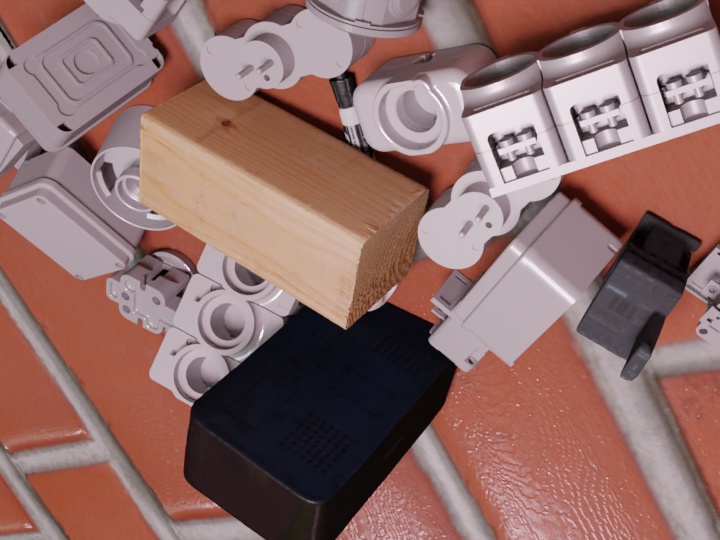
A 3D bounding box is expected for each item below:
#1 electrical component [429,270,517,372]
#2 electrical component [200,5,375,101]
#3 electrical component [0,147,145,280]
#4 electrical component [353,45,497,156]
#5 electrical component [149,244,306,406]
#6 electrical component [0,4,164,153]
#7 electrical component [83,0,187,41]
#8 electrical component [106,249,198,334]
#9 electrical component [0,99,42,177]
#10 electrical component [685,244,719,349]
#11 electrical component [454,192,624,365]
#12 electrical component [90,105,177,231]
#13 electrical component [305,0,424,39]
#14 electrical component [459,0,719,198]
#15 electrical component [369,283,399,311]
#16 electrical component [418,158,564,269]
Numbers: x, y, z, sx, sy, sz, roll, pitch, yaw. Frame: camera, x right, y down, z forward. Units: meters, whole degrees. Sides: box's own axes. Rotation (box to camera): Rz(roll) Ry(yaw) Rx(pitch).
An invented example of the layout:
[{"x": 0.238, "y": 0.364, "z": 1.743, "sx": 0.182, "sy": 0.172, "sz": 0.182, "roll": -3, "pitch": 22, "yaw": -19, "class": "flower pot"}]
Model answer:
[{"x": 0.091, "y": 0.044, "z": 0.852, "sx": 0.081, "sy": 0.042, "sz": 0.063, "roll": 40, "pitch": 137, "yaw": 3, "class": "electrical component"}, {"x": -0.063, "y": -0.156, "z": 0.785, "sx": 0.138, "sy": 0.073, "sz": 0.052, "roll": -7, "pitch": 117, "yaw": 35, "class": "electrical component"}, {"x": -0.258, "y": -0.048, "z": 0.968, "sx": 0.078, "sy": 0.057, "sz": 0.113, "roll": -13, "pitch": 136, "yaw": 38, "class": "electrical component"}, {"x": 0.047, "y": -0.118, "z": 0.754, "sx": 0.095, "sy": 0.059, "sz": 0.053, "roll": -3, "pitch": 119, "yaw": 33, "class": "electrical component"}, {"x": -0.104, "y": 0.042, "z": 0.909, "sx": 0.089, "sy": 0.062, "sz": 0.150, "roll": 27, "pitch": 98, "yaw": 13, "class": "electrical component"}, {"x": -0.224, "y": -0.156, "z": 0.856, "sx": 0.078, "sy": 0.113, "sz": 0.057, "roll": 51, "pitch": 151, "yaw": -9, "class": "electrical component"}, {"x": -0.179, "y": -0.227, "z": 0.824, "sx": 0.089, "sy": 0.050, "sz": 0.056, "roll": 45, "pitch": 133, "yaw": -4, "class": "electrical component"}, {"x": -0.185, "y": 0.017, "z": 0.994, "sx": 0.078, "sy": 0.057, "sz": 0.058, "roll": 26, "pitch": 131, "yaw": 14, "class": "electrical component"}, {"x": -0.317, "y": -0.131, "z": 0.970, "sx": 0.061, "sy": 0.061, "sz": 0.096, "roll": 45, "pitch": 133, "yaw": -3, "class": "electrical component"}, {"x": 0.258, "y": 0.026, "z": 0.720, "sx": 0.081, "sy": 0.064, "sz": 0.042, "roll": 35, "pitch": 132, "yaw": 6, "class": "electrical component"}, {"x": 0.124, "y": 0.007, "z": 0.766, "sx": 0.057, "sy": 0.078, "sz": 0.113, "roll": 42, "pitch": 146, "yaw": 7, "class": "electrical component"}, {"x": -0.182, "y": -0.086, "z": 0.933, "sx": 0.099, "sy": 0.064, "sz": 0.099, "roll": 11, "pitch": 134, "yaw": 11, "class": "electrical component"}, {"x": 0.006, "y": -0.191, "z": 0.715, "sx": 0.080, "sy": 0.080, "sz": 0.051, "roll": 25, "pitch": 126, "yaw": 15, "class": "electrical component"}, {"x": 0.142, "y": -0.110, "z": 0.651, "sx": 0.150, "sy": 0.089, "sz": 0.061, "roll": -18, "pitch": 111, "yaw": 18, "class": "electrical component"}, {"x": 0.000, "y": 0.000, "z": 0.877, "sx": 0.062, "sy": 0.048, "sz": 0.048, "roll": 35, "pitch": 133, "yaw": 15, "class": "electrical component"}, {"x": 0.090, "y": -0.047, "z": 0.763, "sx": 0.052, "sy": 0.073, "sz": 0.138, "roll": 42, "pitch": 131, "yaw": -2, "class": "electrical component"}]
